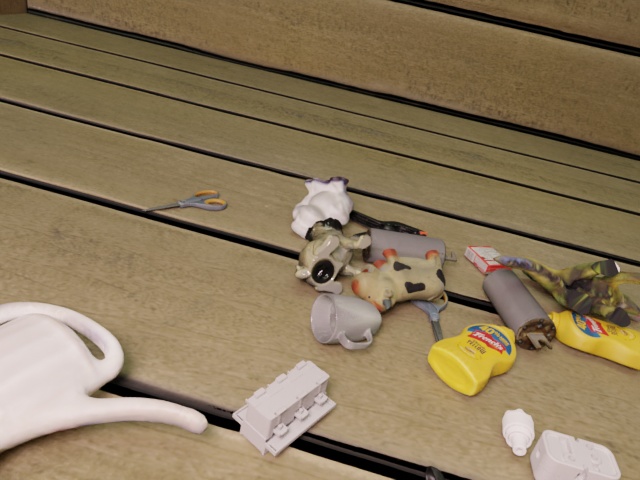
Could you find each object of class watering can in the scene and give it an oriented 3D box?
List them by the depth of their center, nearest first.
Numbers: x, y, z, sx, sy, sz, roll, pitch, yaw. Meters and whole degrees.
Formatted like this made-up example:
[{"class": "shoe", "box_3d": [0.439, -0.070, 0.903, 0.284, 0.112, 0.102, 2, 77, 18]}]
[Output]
[{"class": "watering can", "box_3d": [-0.322, 0.177, 0.605, 0.350, 0.102, 0.227, 25, 31, 23]}]

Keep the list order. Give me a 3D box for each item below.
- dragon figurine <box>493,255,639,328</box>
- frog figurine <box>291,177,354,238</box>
[{"class": "dragon figurine", "box_3d": [0.512, 0.093, 1.083, 0.410, 0.123, 0.242, 20, -5, -4]}, {"class": "frog figurine", "box_3d": [0.004, -0.061, 1.210, 0.137, 0.163, 0.120, 11, -28, 14]}]
